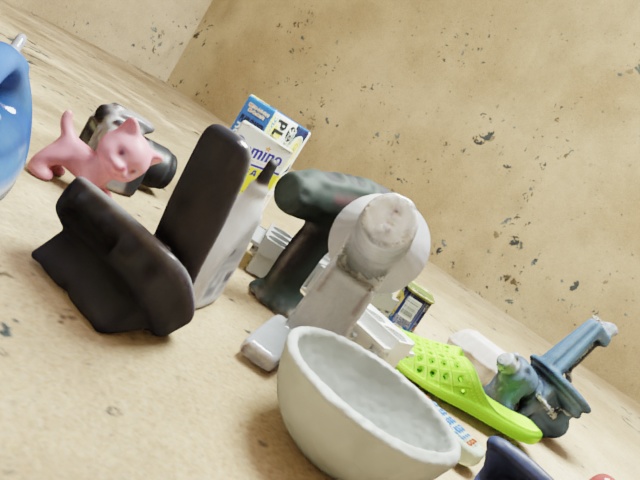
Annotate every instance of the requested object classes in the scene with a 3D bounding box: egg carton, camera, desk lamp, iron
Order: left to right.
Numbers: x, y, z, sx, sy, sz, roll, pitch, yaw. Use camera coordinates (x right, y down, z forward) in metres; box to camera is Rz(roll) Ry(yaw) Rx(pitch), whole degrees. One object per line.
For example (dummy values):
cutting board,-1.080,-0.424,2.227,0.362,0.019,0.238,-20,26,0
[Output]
iron,-0.309,-0.114,0.503,0.119,0.141,0.257,28,10,-27
camera,-0.273,-0.130,0.848,0.137,0.101,0.142,25,12,-41
desk lamp,0.036,0.044,0.619,0.118,0.213,0.203,34,9,6
egg carton,0.300,0.224,1.045,0.150,0.069,0.107,36,9,22

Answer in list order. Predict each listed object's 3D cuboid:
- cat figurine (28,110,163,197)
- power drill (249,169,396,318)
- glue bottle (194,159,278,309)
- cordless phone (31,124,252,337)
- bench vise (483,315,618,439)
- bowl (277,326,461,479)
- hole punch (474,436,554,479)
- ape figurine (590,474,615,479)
cat figurine,-0.264,-0.106,0.697,0.128,0.117,0.067,30,9,-15
power drill,0.007,0.003,0.761,0.075,0.208,0.231,40,11,38
glue bottle,-0.091,-0.009,0.597,0.037,0.173,0.078,34,9,10
cordless phone,-0.139,-0.027,0.480,0.147,0.185,0.094,36,9,20
bench vise,0.373,0.208,0.896,0.208,0.219,0.121,23,13,-47
bowl,0.026,0.148,0.470,0.167,0.074,0.167,32,9,-5
hole punch,0.180,0.233,0.498,0.101,0.091,0.108,24,12,-45
ape figurine,0.269,0.277,0.573,0.076,0.092,0.077,28,10,-31
